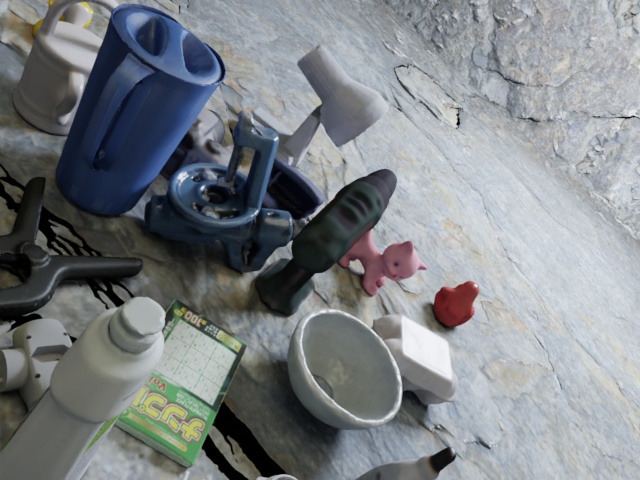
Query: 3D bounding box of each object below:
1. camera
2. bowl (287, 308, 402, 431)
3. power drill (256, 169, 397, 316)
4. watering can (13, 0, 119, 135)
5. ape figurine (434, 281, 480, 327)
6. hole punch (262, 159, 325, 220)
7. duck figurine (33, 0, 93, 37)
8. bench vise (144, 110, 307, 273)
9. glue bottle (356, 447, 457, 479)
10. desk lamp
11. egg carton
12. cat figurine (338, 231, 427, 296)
[{"bbox_3d":[-0.179,-0.150,0.879,0.143,0.100,0.137,37,33,-7],"label":"camera"},{"bbox_3d":[0.019,0.174,0.729,0.168,0.074,0.167,28,35,-21],"label":"bowl"},{"bbox_3d":[0.007,0.003,0.794,0.075,0.208,0.230,42,32,1],"label":"power drill"},{"bbox_3d":[-0.325,-0.246,0.752,0.101,0.193,0.172,-10,58,-51],"label":"watering can"},{"bbox_3d":[0.253,0.109,1.036,0.077,0.092,0.076,48,33,10],"label":"ape figurine"},{"bbox_3d":[-0.044,-0.089,0.959,0.108,0.091,0.101,41,32,-1],"label":"hole punch"},{"bbox_3d":[-0.383,-0.334,0.895,0.105,0.086,0.077,27,35,-22],"label":"duck figurine"},{"bbox_3d":[-0.098,-0.067,0.755,0.208,0.219,0.121,7,46,-42],"label":"bench vise"},{"bbox_3d":[0.081,0.261,0.599,0.037,0.173,0.078,38,32,-5],"label":"glue bottle"},{"bbox_3d":[-0.010,-0.234,1.052,0.203,0.213,0.118,37,32,-7],"label":"desk lamp"},{"bbox_3d":[0.138,0.178,0.855,0.151,0.069,0.107,30,34,-17],"label":"egg carton"},{"bbox_3d":[0.110,0.027,0.959,0.128,0.117,0.067,45,32,5],"label":"cat figurine"}]
